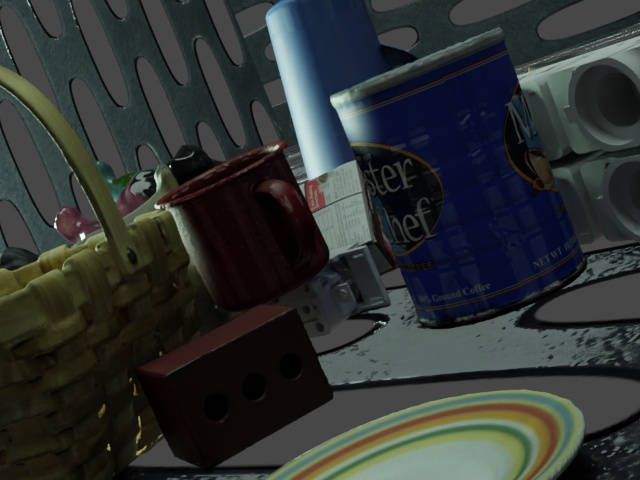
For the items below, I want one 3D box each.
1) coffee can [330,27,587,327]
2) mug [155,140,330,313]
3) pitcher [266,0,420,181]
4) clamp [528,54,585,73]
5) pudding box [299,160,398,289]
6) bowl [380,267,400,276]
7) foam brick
[{"bbox_3d":[0.078,-0.035,0.605,0.103,0.140,0.103,-22,7,3],"label":"coffee can"},{"bbox_3d":[-0.039,-0.008,0.667,0.093,0.081,0.117,-33,13,-31],"label":"mug"},{"bbox_3d":[0.037,-0.153,1.162,0.149,0.243,0.145,-20,3,-35],"label":"pitcher"},{"bbox_3d":[0.262,-0.138,0.872,0.210,0.036,0.164,1,-3,33],"label":"clamp"},{"bbox_3d":[-0.005,0.001,0.786,0.114,0.039,0.090,-26,45,19],"label":"pudding box"},{"bbox_3d":[0.026,-0.005,0.870,0.162,0.055,0.162,-22,7,3],"label":"bowl"},{"bbox_3d":[-0.043,0.072,0.535,0.078,0.053,0.051,-27,9,-26],"label":"foam brick"}]
